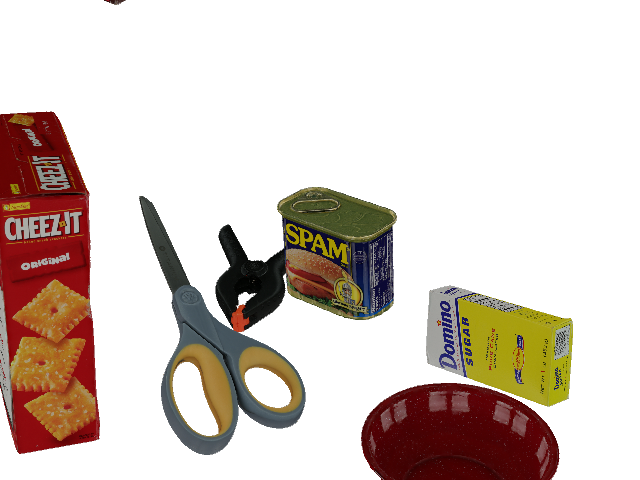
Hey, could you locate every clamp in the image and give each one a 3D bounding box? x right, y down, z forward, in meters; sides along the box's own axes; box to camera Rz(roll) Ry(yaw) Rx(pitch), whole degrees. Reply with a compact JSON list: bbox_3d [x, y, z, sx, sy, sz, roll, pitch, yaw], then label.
[{"bbox_3d":[-0.065,0.039,1.234,0.120,0.039,0.171,-5,41,6],"label":"clamp"}]

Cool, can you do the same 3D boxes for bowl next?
[{"bbox_3d":[0.114,0.187,0.888,0.162,0.055,0.162,0,29,0],"label":"bowl"}]

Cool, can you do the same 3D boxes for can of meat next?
[{"bbox_3d":[0.014,0.012,0.899,0.102,0.084,0.057,20,37,36],"label":"can of meat"}]

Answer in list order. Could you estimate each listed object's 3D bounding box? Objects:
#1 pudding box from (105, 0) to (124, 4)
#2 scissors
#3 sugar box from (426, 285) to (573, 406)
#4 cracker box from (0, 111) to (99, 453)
[{"bbox_3d":[-0.164,-0.226,0.818,0.090,0.039,0.113,23,35,12],"label":"pudding box"},{"bbox_3d":[-0.064,0.047,0.673,0.096,0.202,0.016,7,-46,-18],"label":"scissors"},{"bbox_3d":[0.197,0.115,1.198,0.048,0.093,0.177,-12,18,-44],"label":"sugar box"},{"bbox_3d":[-0.219,0.028,0.825,0.072,0.214,0.164,-6,29,-21],"label":"cracker box"}]
